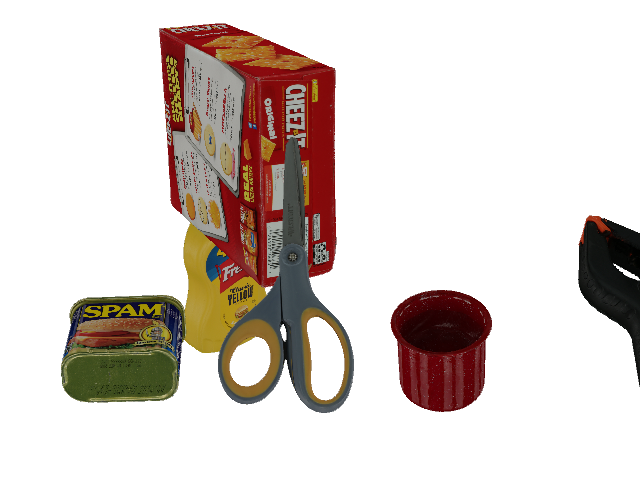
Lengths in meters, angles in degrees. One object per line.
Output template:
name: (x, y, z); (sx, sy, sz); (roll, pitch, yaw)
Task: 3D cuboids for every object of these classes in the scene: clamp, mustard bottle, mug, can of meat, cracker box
clamp: (0.239, 0.045, 0.723); (0.120, 0.039, 0.171); (-3, 45, -19)
mustard bottle: (-0.097, 0.018, 1.109); (0.096, 0.192, 0.058); (-20, 35, -37)
mug: (0.117, 0.099, 1.017); (0.093, 0.081, 0.117); (4, 38, 13)
can of meat: (-0.168, 0.093, 0.916); (0.102, 0.057, 0.084); (-2, 29, -3)
cracker box: (-0.062, -0.079, 0.870); (0.072, 0.164, 0.214); (-10, 24, -24)

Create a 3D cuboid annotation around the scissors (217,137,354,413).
scissors: (-0.035, 0.025, 0.713); (0.096, 0.202, 0.016); (-16, -27, -3)
